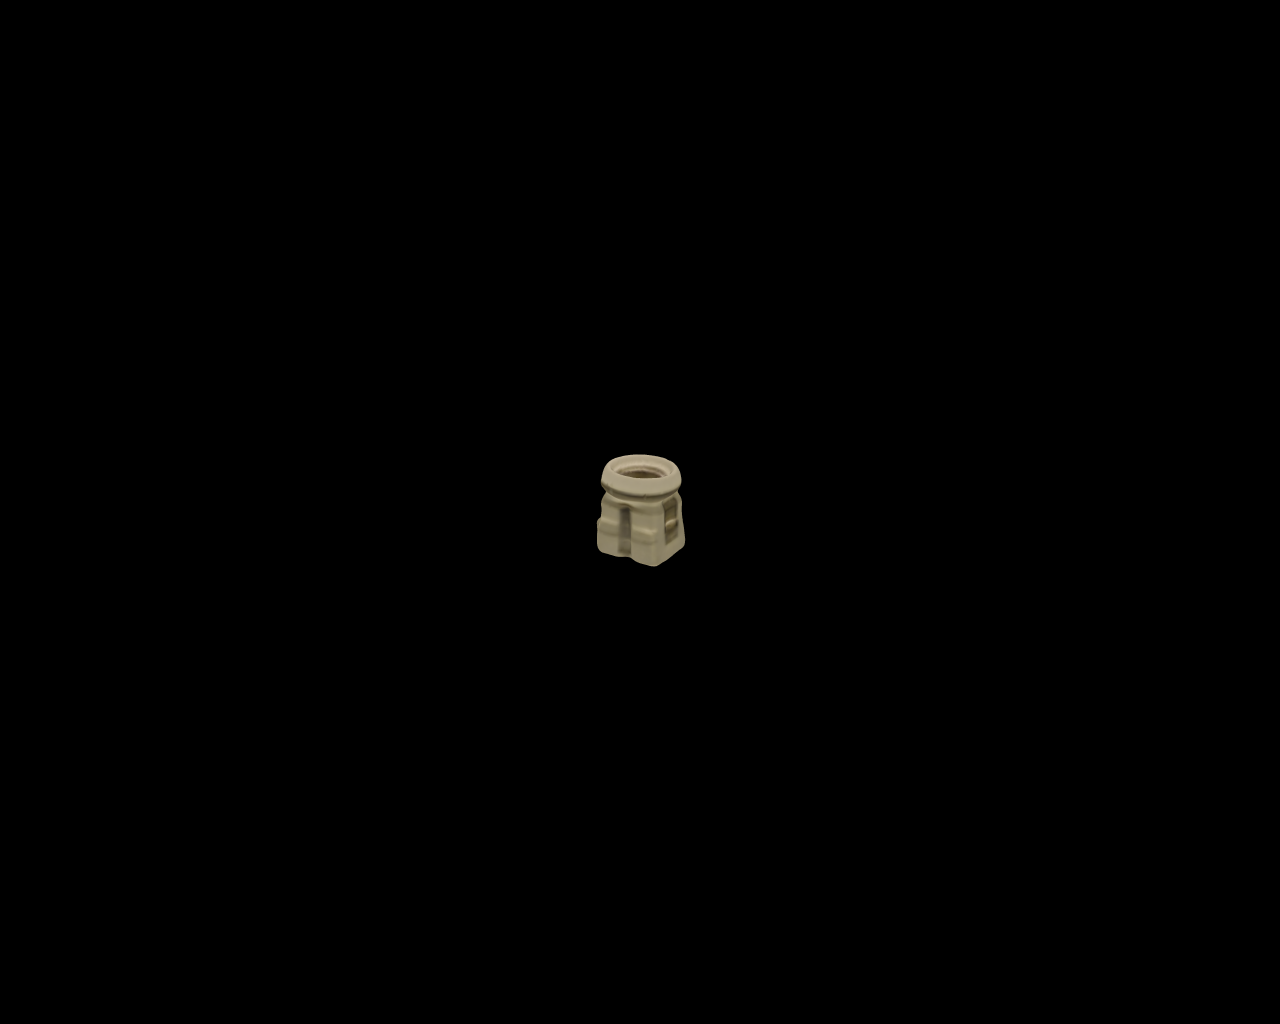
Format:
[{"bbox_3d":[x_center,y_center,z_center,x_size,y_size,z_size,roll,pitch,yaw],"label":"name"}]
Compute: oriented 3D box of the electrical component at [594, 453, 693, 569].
[{"bbox_3d":[0.001,-0.003,0.650,0.066,0.055,0.048,14,27,29],"label":"electrical component"}]
